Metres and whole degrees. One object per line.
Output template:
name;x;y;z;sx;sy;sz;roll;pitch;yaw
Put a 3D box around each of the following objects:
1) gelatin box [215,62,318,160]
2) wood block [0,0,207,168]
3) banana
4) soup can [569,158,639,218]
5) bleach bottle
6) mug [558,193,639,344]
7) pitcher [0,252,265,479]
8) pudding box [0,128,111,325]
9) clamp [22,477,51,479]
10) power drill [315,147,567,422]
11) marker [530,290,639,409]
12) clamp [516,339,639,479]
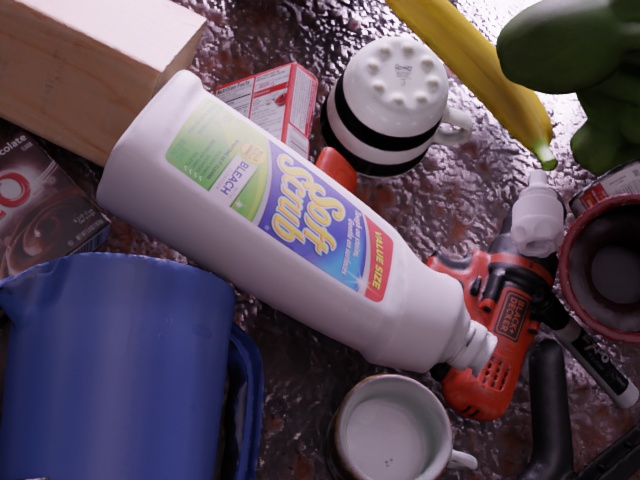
gelatin box;-0.041;-0.072;0.734;0.030;0.073;0.089;33;54;-45
wood block;-0.194;-0.139;0.702;0.206;0.090;0.090;26;36;-2
banana;0.114;-0.135;0.796;0.037;0.069;0.198;-44;94;12
soup can;0.233;0.000;0.769;0.068;0.069;0.102;-22;74;-21
bleach bottle;-0.004;0.001;0.649;0.251;0.068;0.102;31;47;-1
mug;0.205;0.010;0.691;0.093;0.081;0.117;25;90;11
pitcher;-0.112;0.139;0.607;0.149;0.145;0.243;2;71;1
pudding box;-0.205;-0.004;0.685;0.113;0.039;0.090;-40;80;-25
clamp;-0.242;0.138;0.560;0.165;0.036;0.210;41;95;25
power drill;0.071;0.009;0.733;0.187;0.057;0.184;25;61;-1
marker;0.178;0.073;0.718;0.121;0.020;0.020;45;60;-29
clamp;0.170;0.162;0.695;0.120;0.039;0.171;20;79;-14
